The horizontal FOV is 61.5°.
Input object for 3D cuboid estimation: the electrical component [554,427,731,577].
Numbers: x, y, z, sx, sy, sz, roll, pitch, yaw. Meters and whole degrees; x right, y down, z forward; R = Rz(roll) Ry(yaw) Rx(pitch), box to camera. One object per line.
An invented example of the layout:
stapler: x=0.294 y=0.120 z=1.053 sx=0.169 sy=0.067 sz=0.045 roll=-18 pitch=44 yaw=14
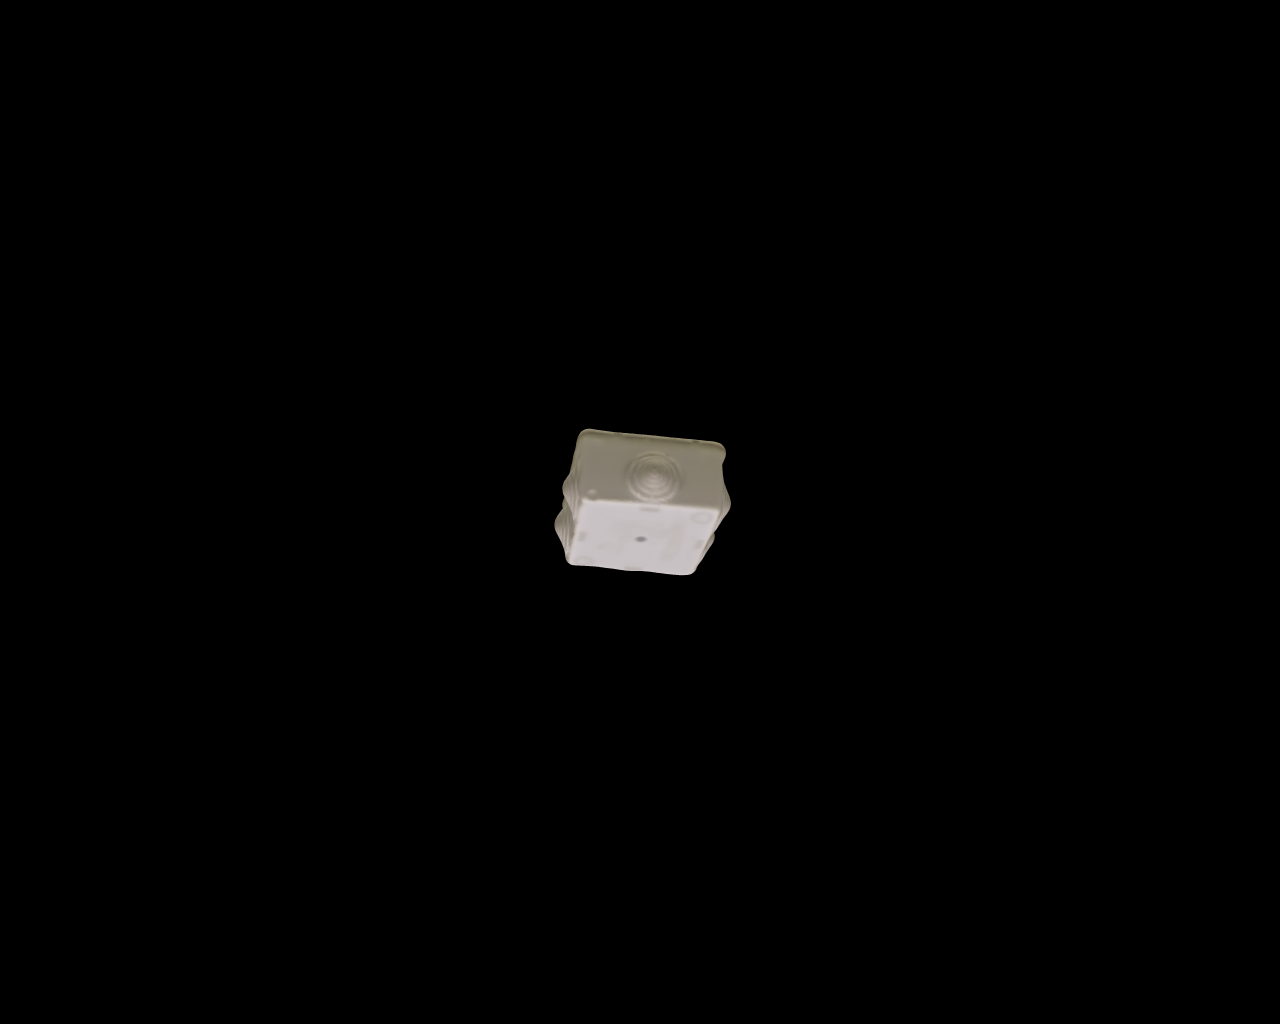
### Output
electrical component: x=0.001 y=-0.003 z=0.650 sx=0.100 sy=0.048 sz=0.099 roll=6 pitch=-32 yaw=-9
